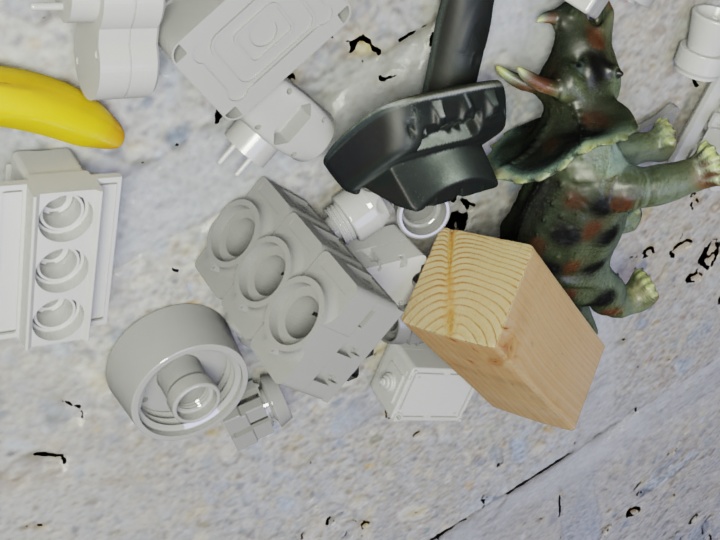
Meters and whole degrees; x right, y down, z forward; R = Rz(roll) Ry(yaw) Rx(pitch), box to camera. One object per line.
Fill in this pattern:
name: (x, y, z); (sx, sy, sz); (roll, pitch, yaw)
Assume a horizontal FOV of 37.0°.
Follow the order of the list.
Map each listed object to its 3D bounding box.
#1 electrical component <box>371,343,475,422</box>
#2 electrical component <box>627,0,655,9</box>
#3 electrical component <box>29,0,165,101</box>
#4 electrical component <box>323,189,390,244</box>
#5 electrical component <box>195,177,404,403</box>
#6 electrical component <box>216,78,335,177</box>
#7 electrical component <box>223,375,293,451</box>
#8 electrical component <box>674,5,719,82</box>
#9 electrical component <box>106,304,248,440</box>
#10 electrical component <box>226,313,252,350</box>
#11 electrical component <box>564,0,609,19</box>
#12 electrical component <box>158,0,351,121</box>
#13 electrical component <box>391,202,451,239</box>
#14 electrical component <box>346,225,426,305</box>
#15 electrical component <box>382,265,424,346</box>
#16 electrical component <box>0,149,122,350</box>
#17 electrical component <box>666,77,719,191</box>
electrical component: (0.055, 0.101, 1.017); (0.096, 0.061, 0.061); (5, 120, -31)
electrical component: (0.236, -0.245, 0.866); (0.044, 0.044, 0.065); (11, 122, -41)
electrical component: (-0.159, -0.166, 0.638); (0.074, 0.052, 0.138); (-9, 129, -30)
electrical component: (-0.010, -0.041, 0.858); (0.062, 0.043, 0.043); (-34, 138, -5)
electrical component: (-0.052, 0.011, 0.792); (0.089, 0.150, 0.062); (-51, 138, 11)
electrical component: (-0.069, -0.100, 0.765); (0.079, 0.043, 0.077); (-48, 137, 8)
electrical component: (-0.092, 0.121, 0.936); (0.055, 0.048, 0.066); (-23, 136, -7)
electrical component: (0.306, -0.200, 0.950); (0.045, 0.045, 0.055); (-11, 131, -29)
electrical component: (-0.141, 0.088, 0.860); (0.108, 0.060, 0.108); (-20, 134, -22)
electrical component: (-0.081, 0.047, 0.883); (0.048, 0.048, 0.062); (-29, 144, -12)
electrical component: (0.166, -0.227, 0.817); (0.047, 0.066, 0.077); (-57, 164, 18)
electrical component: (-0.074, -0.165, 0.697); (0.113, 0.057, 0.078); (-42, 138, 1)
electrical component: (0.042, -0.058, 0.864); (0.044, 0.065, 0.044); (-7, 119, -12)
electrical component: (0.000, 0.000, 0.891); (0.089, 0.055, 0.050); (-13, 132, -27)
electrical component: (0.043, 0.033, 0.950); (0.057, 0.058, 0.078); (-15, 132, -29)
electrical component: (-0.209, -0.016, 0.722); (0.079, 0.063, 0.121); (-8, 129, -31)
electrical component: (0.355, -0.139, 1.022); (0.079, 0.063, 0.121); (1, 124, -36)
